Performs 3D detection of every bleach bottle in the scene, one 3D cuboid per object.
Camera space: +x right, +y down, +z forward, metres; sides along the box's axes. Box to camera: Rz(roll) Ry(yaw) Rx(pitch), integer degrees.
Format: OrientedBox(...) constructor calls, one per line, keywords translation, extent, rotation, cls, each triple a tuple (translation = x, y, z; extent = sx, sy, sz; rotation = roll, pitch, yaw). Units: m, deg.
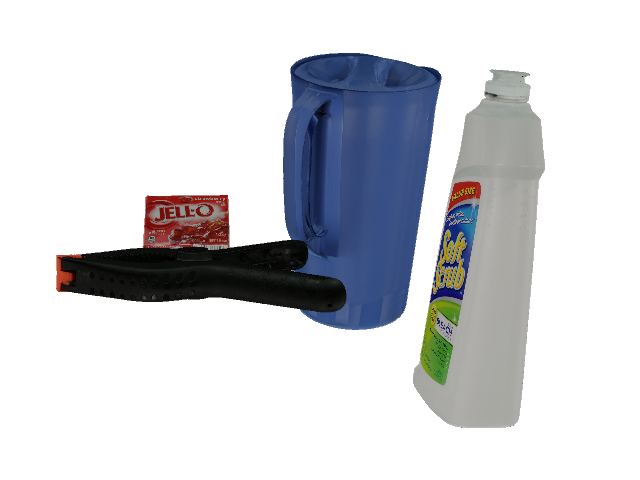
OrientedBox(translation=(0.119, 0.003, 0.774), extent=(0.068, 0.251, 0.102), rotation=(2, 14, -12), cls="bleach bottle")

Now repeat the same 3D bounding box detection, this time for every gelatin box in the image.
OrientedBox(translation=(-0.141, -0.014, 1.122), extent=(0.089, 0.073, 0.030), rotation=(0, -44, -6), cls="gelatin box")

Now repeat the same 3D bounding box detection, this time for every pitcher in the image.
OrientedBox(translation=(0.028, -0.042, 0.976), extent=(0.149, 0.243, 0.145), rotation=(-2, 24, -11), cls="pitcher")

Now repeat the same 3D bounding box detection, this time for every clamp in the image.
OrientedBox(translation=(-0.088, 0.026, 0.794), extent=(0.209, 0.036, 0.165), rotation=(-1, 10, -18), cls="clamp")
